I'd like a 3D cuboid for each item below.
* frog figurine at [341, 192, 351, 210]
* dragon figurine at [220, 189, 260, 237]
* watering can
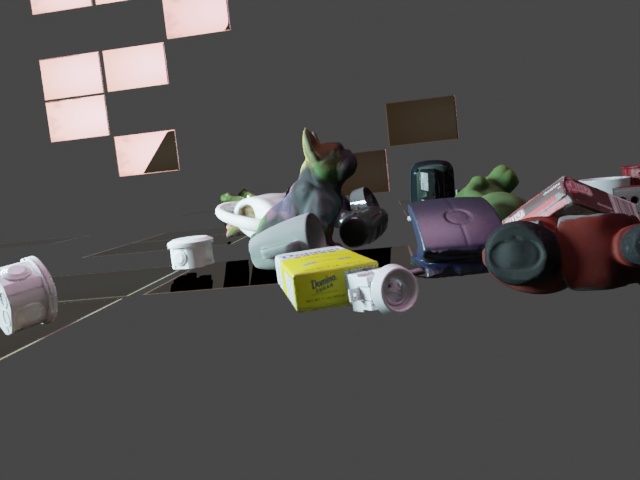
[{"bbox_3d":[0.004,-0.069,1.375,0.159,0.122,0.139,-42,13,5],"label":"frog figurine"},{"bbox_3d":[-0.142,-0.071,1.534,0.244,0.120,0.414,19,22,33],"label":"dragon figurine"},{"bbox_3d":[-0.081,-0.046,1.183,0.349,0.103,0.226,16,19,38],"label":"watering can"}]
